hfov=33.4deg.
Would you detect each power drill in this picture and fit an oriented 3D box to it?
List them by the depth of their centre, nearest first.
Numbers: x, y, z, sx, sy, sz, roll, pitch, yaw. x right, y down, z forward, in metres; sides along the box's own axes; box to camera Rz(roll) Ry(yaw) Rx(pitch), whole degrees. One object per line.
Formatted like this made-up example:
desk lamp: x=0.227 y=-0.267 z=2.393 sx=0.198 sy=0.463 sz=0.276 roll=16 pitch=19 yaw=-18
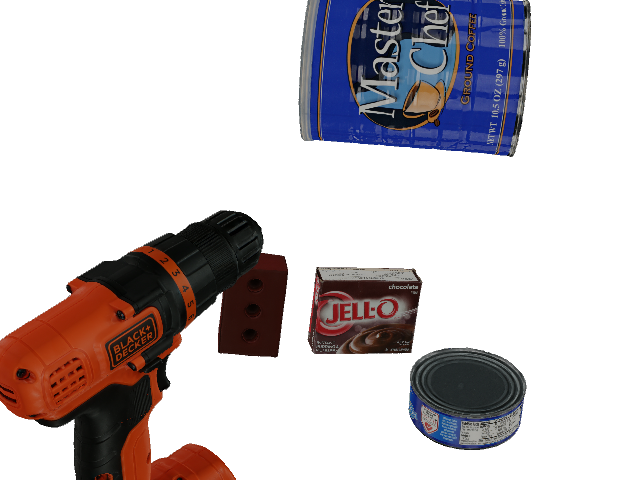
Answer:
power drill: x=-0.095 y=0.090 z=0.623 sx=0.057 sy=0.188 sz=0.184 roll=21 pitch=40 yaw=37

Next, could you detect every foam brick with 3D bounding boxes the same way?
foam brick: x=-0.058 y=0.053 z=0.909 sx=0.053 sy=0.078 sz=0.051 roll=5 pitch=14 yaw=-6

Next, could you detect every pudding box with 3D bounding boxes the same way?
pudding box: x=0.047 y=0.075 z=1.148 sx=0.113 sy=0.090 sz=0.039 roll=0 pitch=27 yaw=-13

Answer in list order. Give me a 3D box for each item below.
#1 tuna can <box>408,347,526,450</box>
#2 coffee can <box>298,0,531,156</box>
tuna can: x=0.109 y=0.118 z=0.797 sx=0.086 sy=0.034 sz=0.086 roll=1 pitch=29 yaw=-1
coffee can: x=0.061 y=-0.112 z=0.705 sx=0.140 sy=0.103 sz=0.103 roll=5 pitch=0 yaw=5
